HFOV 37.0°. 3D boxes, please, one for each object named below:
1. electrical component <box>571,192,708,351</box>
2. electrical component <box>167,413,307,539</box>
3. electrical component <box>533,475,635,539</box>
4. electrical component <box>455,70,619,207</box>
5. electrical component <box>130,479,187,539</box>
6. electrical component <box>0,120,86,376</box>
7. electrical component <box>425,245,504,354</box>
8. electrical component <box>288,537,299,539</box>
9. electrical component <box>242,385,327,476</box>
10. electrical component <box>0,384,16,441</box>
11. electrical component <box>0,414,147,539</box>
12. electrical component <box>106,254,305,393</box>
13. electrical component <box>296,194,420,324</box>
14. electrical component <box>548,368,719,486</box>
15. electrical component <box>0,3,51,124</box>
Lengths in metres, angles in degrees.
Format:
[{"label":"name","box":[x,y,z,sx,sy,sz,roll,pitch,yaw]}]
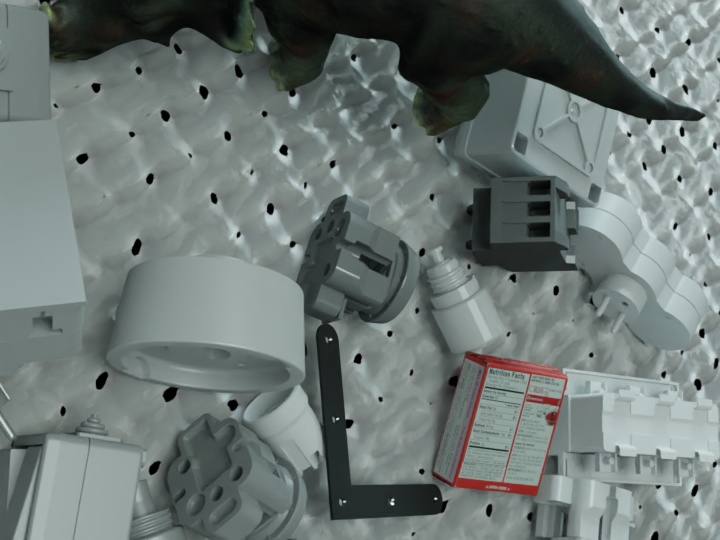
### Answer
[{"label":"electrical component","box":[0.199,0.014,0.810,0.138,0.052,0.073,46,61,-18]},{"label":"electrical component","box":[-0.067,0.124,0.607,0.058,0.078,0.057,-41,130,7]},{"label":"electrical component","box":[0.155,0.179,0.748,0.078,0.058,0.057,21,68,-29]},{"label":"electrical component","box":[0.131,-0.111,0.769,0.109,0.056,0.108,25,74,-40]},{"label":"electrical component","box":[-0.117,0.146,0.586,0.048,0.048,0.062,-12,81,-34]},{"label":"electrical component","box":[-0.228,-0.004,0.492,0.186,0.060,0.105,-6,58,-20]},{"label":"electrical component","box":[0.067,0.021,0.730,0.040,0.040,0.078,-32,99,-33]},{"label":"electrical component","box":[-0.013,0.225,0.630,0.109,0.056,0.108,29,67,-26]},{"label":"electrical component","box":[-0.042,0.096,0.646,0.040,0.040,0.046,-44,111,-31]},{"label":"electrical component","box":[-0.203,0.059,0.543,0.066,0.047,0.076,-36,101,-32]},{"label":"electrical component","box":[-0.154,0.121,0.555,0.061,0.062,0.096,15,73,-30]},{"label":"electrical component","box":[-0.082,0.026,0.595,0.108,0.108,0.060,16,67,-30]},{"label":"electrical component","box":[0.000,0.000,0.681,0.057,0.058,0.078,26,68,-24]},{"label":"electrical component","box":[0.201,0.116,0.785,0.121,0.063,0.078,10,76,-32]},{"label":"electrical component","box":[-0.192,-0.097,0.550,0.061,0.096,0.061,2,80,-36]}]
